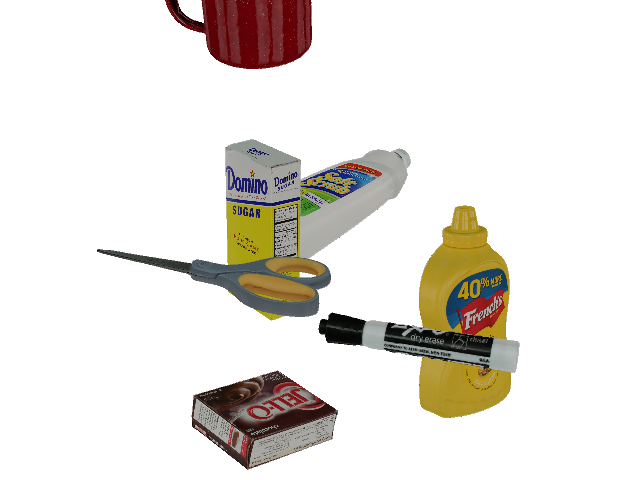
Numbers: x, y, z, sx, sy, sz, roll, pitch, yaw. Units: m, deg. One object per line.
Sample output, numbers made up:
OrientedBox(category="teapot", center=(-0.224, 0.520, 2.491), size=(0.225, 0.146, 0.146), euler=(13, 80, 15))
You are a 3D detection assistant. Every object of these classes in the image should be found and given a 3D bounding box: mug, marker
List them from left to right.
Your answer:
OrientedBox(category="mug", center=(-0.060, -0.181, 0.801), size=(0.117, 0.081, 0.093), euler=(1, 36, 5))
OrientedBox(category="marker", center=(0.058, 0.061, 0.643), size=(0.121, 0.020, 0.020), euler=(8, 2, 14))

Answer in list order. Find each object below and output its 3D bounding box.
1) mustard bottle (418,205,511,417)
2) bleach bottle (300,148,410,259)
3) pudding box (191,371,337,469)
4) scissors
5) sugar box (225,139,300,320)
OrientedBox(category="mustard bottle", center=(0.135, 0.062, 0.993), size=(0.096, 0.192, 0.058), euler=(-12, 17, -33))
OrientedBox(category="bleach bottle", center=(0.020, -0.057, 1.350), size=(0.103, 0.068, 0.250), euler=(25, 43, 34))
OrientedBox(category="pudding box", center=(-0.054, 0.170, 1.027), size=(0.113, 0.039, 0.090), euler=(-13, 29, -42))
OrientedBox(category="scissors", center=(-0.078, 0.021, 0.879), size=(0.202, 0.016, 0.096), euler=(18, 26, 30))
OrientedBox(category="sugar box", center=(-0.063, -0.012, 1.155), size=(0.048, 0.176, 0.093), euler=(-18, 28, -33))
